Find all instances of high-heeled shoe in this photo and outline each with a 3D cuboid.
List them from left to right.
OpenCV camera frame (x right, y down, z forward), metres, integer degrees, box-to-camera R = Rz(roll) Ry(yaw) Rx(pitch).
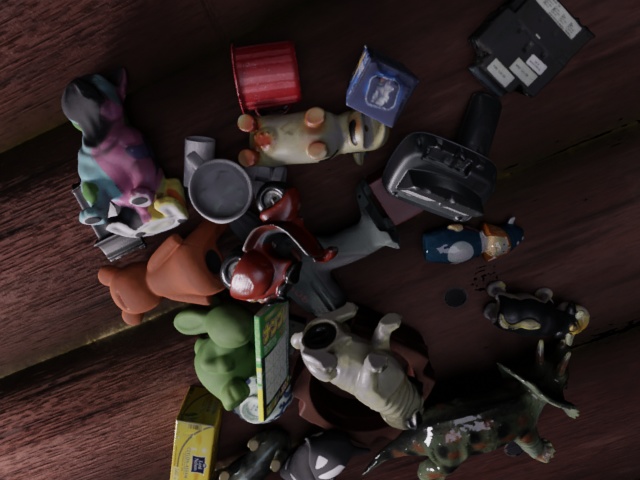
[{"bbox_3d":[-0.028,0.369,0.891,0.145,0.086,0.249,19,138,-39],"label":"high-heeled shoe"}]

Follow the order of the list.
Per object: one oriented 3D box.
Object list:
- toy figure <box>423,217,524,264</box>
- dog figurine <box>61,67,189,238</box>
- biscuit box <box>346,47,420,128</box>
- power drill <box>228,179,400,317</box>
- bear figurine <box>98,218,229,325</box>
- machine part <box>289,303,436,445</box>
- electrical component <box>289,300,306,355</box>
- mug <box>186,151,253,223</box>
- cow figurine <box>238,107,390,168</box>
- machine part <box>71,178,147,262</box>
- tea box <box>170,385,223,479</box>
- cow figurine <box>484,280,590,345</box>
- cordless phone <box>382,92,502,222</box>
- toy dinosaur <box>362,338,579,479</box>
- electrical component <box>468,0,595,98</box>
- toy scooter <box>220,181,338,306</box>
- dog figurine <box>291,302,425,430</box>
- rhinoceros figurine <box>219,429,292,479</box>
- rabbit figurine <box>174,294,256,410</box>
[{"bbox_3d":[0.234,0.005,0.812,0.155,0.058,0.064,-6,149,2],"label":"toy figure"},{"bbox_3d":[-0.278,-0.127,0.757,0.108,0.191,0.219,-19,75,12],"label":"dog figurine"},{"bbox_3d":[0.071,-0.194,0.660,0.063,0.203,0.059,25,111,-7],"label":"biscuit box"},{"bbox_3d":[-0.002,-0.002,0.797,0.207,0.086,0.232,-34,99,13],"label":"power drill"},{"bbox_3d":[-0.226,0.051,0.826,0.196,0.132,0.120,-18,108,28],"label":"bear figurine"},{"bbox_3d":[0.068,0.219,0.881,0.201,0.087,0.201,26,108,-8],"label":"machine part"},{"bbox_3d":[-0.054,0.144,0.890,0.063,0.021,0.094,17,109,-5],"label":"electrical component"},{"bbox_3d":[-0.144,-0.069,0.739,0.109,0.107,0.081,44,80,-2],"label":"mug"},{"bbox_3d":[-0.002,-0.139,0.731,0.195,0.127,0.085,-4,97,15],"label":"cow figurine"},{"bbox_3d":[-0.330,-0.035,0.822,0.084,0.039,0.138,-19,111,14],"label":"machine part"},{"bbox_3d":[-0.213,0.354,0.934,0.068,0.098,0.169,9,112,-1],"label":"tea box"},{"bbox_3d":[0.346,0.117,0.828,0.167,0.098,0.068,9,104,-2],"label":"cow figurine"},{"bbox_3d":[0.177,-0.128,0.728,0.146,0.089,0.184,20,83,-15],"label":"cordless phone"},{"bbox_3d":[0.240,0.291,0.855,0.405,0.131,0.191,-22,129,2],"label":"toy dinosaur"},{"bbox_3d":[0.266,-0.257,0.709,0.115,0.058,0.134,43,107,-11],"label":"electrical component"},{"bbox_3d":[-0.052,0.021,0.738,0.135,0.075,0.183,31,105,15],"label":"toy scooter"},{"bbox_3d":[0.058,0.201,0.787,0.173,0.121,0.190,11,135,33],"label":"dog figurine"},{"bbox_3d":[-0.131,0.413,0.954,0.073,0.112,0.190,40,95,4],"label":"rhinoceros figurine"},{"bbox_3d":[-0.140,0.148,0.838,0.159,0.121,0.170,39,139,22],"label":"rabbit figurine"}]
